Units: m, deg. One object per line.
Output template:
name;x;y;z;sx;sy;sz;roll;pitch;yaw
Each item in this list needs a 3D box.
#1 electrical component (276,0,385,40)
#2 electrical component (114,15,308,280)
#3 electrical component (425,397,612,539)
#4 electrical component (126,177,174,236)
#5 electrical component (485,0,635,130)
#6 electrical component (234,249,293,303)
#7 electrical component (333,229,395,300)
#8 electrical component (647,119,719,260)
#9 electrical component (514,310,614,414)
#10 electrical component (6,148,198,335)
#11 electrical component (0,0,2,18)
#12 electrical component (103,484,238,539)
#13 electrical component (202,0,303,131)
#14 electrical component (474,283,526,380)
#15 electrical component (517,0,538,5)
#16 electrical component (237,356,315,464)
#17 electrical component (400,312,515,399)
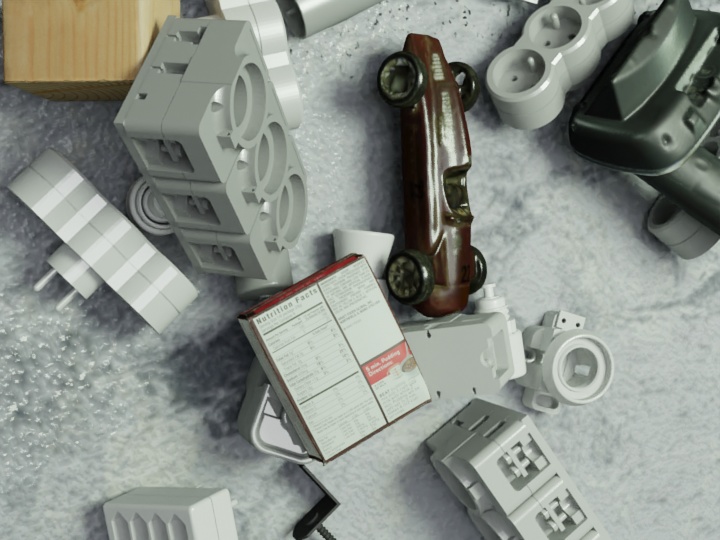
electrical component;-0.025;-0.214;0.757;0.077;0.044;0.079;-29;100;-15
electrical component;-0.083;-0.072;0.673;0.062;0.150;0.089;6;57;18
electrical component;0.120;0.177;0.791;0.062;0.089;0.150;-38;102;-14
electrical component;-0.132;-0.045;0.718;0.043;0.062;0.043;0;91;-18
electrical component;0.156;-0.160;0.813;0.138;0.052;0.073;-50;145;-8
electrical component;-0.070;-0.014;0.751;0.040;0.040;0.078;-5;76;-18
electrical component;0.000;0.000;0.771;0.045;0.045;0.055;6;90;-18
electrical component;0.297;-0.065;0.861;0.074;0.052;0.138;37;81;-15
electrical component;0.156;0.072;0.817;0.058;0.057;0.078;17;86;-18
electrical component;-0.181;-0.006;0.709;0.073;0.052;0.138;-46;104;-12
electrical component;-0.269;-0.204;0.677;0.100;0.048;0.099;-5;93;-17
electrical component;-0.115;0.169;0.728;0.076;0.083;0.047;-17;98;-55
electrical component;-0.092;-0.156;0.733;0.074;0.052;0.138;-16;96;-17
electrical component;0.101;0.049;0.807;0.040;0.040;0.078;-10;94;-17
electrical component;0.124;-0.243;0.795;0.042;0.064;0.081;11;89;-17
electrical component;-0.046;0.081;0.751;0.054;0.059;0.095;21;85;-17
electrical component;0.060;0.062;0.771;0.089;0.056;0.050;-8;95;21
